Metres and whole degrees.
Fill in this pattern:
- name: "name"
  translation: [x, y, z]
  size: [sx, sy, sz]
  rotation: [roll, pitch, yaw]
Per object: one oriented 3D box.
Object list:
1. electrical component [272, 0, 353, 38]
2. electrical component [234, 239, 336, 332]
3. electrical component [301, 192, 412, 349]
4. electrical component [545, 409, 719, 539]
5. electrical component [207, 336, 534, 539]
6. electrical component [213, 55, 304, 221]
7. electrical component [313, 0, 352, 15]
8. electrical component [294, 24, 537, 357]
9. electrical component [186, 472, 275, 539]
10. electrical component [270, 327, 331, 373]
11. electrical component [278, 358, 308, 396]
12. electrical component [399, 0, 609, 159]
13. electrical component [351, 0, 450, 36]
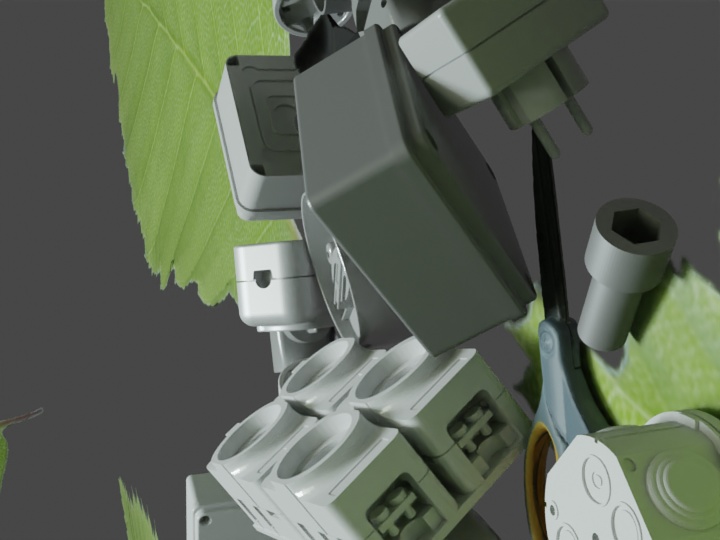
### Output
- name: "electrical component"
  translation: [-0.034, -0.192, 0.720]
  size: [0.055, 0.055, 0.047]
  rotation: [112, 151, -54]
- name: "electrical component"
  translation: [-0.042, 0.010, 0.735]
  size: [0.095, 0.054, 0.059]
  rotation: [-6, -89, -65]
- name: "electrical component"
  translation: [0.000, 0.000, 0.652]
  size: [0.099, 0.064, 0.099]
  rotation: [175, 90, -72]
- name: "electrical component"
  translation: [0.106, 0.092, 0.382]
  size: [0.080, 0.051, 0.080]
  rotation: [175, 90, -72]
- name: "electrical component"
  translation: [-0.005, 0.092, 0.571]
  size: [0.060, 0.105, 0.186]
  rotation: [52, 158, -12]
- name: "electrical component"
  translation: [-0.058, -0.095, 0.781]
  size: [0.057, 0.078, 0.113]
  rotation: [117, 143, -53]
- name: "electrical component"
  translation: [-0.014, -0.202, 0.639]
  size: [0.099, 0.064, 0.099]
  rotation: [175, 90, -72]
- name: "electrical component"
  translation: [0.023, -0.037, 0.482]
  size: [0.108, 0.056, 0.108]
  rotation: [51, -161, -35]
- name: "electrical component"
  translation: [-0.093, 0.227, 0.922]
  size: [0.056, 0.109, 0.108]
  rotation: [-123, 33, -60]
- name: "electrical component"
  translation: [-0.044, 0.038, 0.826]
  size: [0.079, 0.044, 0.077]
  rotation: [161, 103, -71]
- name: "electrical component"
  translation: [-0.033, 0.100, 0.797]
  size: [0.055, 0.055, 0.047]
  rotation: [-118, 26, -49]
- name: "electrical component"
  translation: [0.068, -0.083, 0.440]
  size: [0.076, 0.066, 0.047]
  rotation: [57, 163, -8]
- name: "electrical component"
  translation: [0.026, -0.155, 0.566]
  size: [0.079, 0.043, 0.077]
  rotation: [108, 150, -50]
